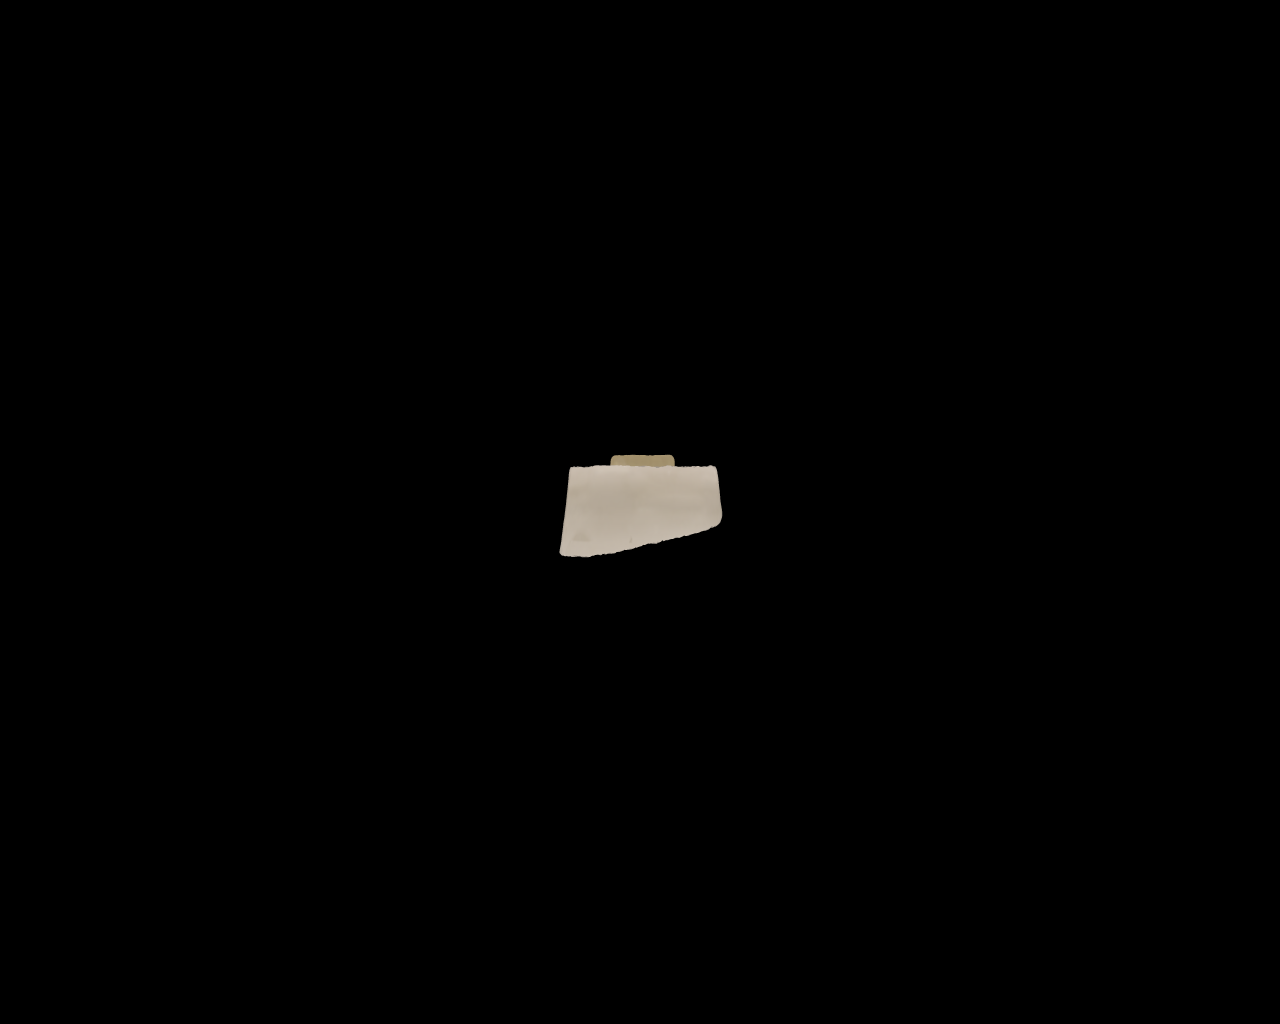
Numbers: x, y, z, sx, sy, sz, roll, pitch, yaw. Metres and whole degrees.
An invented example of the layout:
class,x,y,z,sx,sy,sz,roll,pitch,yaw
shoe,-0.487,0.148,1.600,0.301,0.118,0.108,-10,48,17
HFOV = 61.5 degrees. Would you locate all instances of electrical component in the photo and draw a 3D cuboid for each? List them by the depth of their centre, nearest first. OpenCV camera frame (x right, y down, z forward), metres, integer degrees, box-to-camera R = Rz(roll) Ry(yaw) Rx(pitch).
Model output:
class,x,y,z,sx,sy,sz,roll,pitch,yaw
electrical component,0.001,-0.003,0.650,0.099,0.064,0.099,0,0,0
